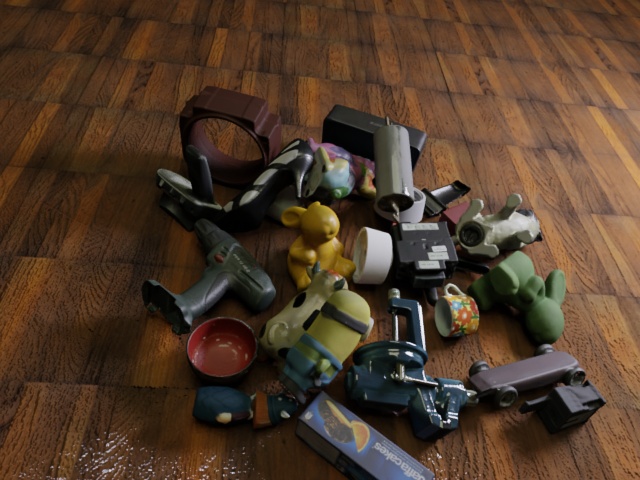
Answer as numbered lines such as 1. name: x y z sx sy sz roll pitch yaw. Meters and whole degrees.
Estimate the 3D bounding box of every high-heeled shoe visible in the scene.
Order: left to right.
1. high-heeled shoe: -0.122 -0.109 1.063 0.249 0.086 0.145 -18 56 21

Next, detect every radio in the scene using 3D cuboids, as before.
1. radio: 0.118 -0.212 1.241 0.230 0.131 0.073 21 46 12

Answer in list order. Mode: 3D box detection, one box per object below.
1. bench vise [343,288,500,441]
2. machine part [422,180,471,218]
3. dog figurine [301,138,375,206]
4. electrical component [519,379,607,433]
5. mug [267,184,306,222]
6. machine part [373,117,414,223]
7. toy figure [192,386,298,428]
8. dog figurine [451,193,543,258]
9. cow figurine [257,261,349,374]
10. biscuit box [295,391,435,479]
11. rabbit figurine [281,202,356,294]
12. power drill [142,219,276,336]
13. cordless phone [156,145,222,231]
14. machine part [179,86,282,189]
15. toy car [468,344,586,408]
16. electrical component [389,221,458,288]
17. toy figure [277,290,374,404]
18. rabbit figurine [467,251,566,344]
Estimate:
1. bench vise: 0.148 0.188 0.868 0.224 0.128 0.241 4 53 -3
2. machine part: 0.278 -0.098 1.224 0.139 0.039 0.084 -23 49 -26
3. dog figurine: 0.061 -0.131 1.132 0.219 0.108 0.192 9 27 -29
4. electrical component: 0.384 0.269 0.859 0.119 0.074 0.048 -6 46 -22
5. mug: -0.078 -0.086 1.131 0.107 0.080 0.109 41 44 15
6. machine part: 0.149 -0.146 1.097 0.079 0.079 0.243 2 64 -8
7. toy figure: -0.111 0.250 0.809 0.154 0.057 0.064 9 52 -8
8. dog figurine: 0.367 -0.012 1.116 0.172 0.190 0.121 -6 79 24
9. cow figurine: -0.024 0.120 0.900 0.086 0.127 0.195 35 53 19
10. biscuit box: 0.061 0.309 0.777 0.203 0.059 0.063 32 50 20
11. rabbit figurine: -0.002 -0.003 0.992 0.122 0.173 0.162 -12 54 -15
12. power drill: -0.209 0.066 0.955 0.232 0.086 0.207 38 39 20
13. cordless phone: -0.265 -0.123 1.056 0.147 0.184 0.089 37 56 24
14. machine part: -0.189 -0.210 1.139 0.201 0.201 0.087 16 48 5
15. toy car: 0.344 0.229 0.901 0.202 0.053 0.089 -11 27 -18
16. electrical component: 0.195 0.028 1.023 0.115 0.058 0.134 -1 48 -1
17. toy figure: 0.009 0.158 0.818 0.082 0.089 0.180 35 74 32
18. rabbit figurine: 0.388 0.114 1.008 0.159 0.121 0.170 -25 73 -38
